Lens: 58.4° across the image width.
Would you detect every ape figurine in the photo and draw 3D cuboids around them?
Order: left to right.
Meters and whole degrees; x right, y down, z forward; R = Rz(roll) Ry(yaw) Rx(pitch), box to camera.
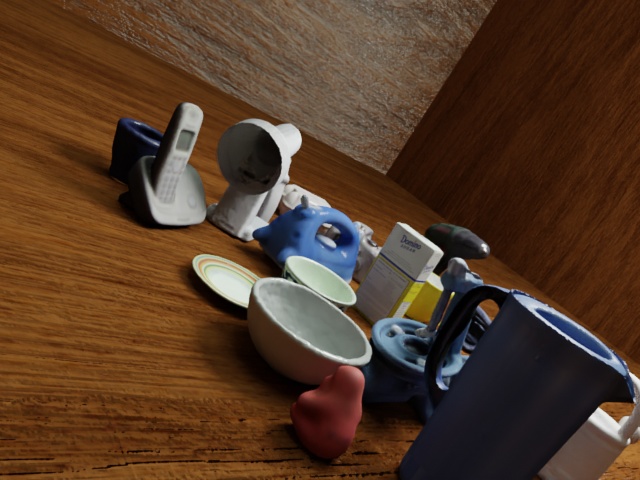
[{"bbox_3d":[0.015,0.167,0.581,0.078,0.092,0.076,27,14,-20],"label":"ape figurine"}]

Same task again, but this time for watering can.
[{"bbox_3d":[0.402,0.275,0.843,0.174,0.194,0.100,15,22,-51],"label":"watering can"}]

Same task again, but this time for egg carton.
[{"bbox_3d":[-0.033,-0.072,1.360,0.151,0.069,0.107,25,15,-27],"label":"egg carton"}]

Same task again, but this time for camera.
[{"bbox_3d":[0.090,0.019,1.245,0.143,0.100,0.137,36,14,17],"label":"camera"}]

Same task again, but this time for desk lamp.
[{"bbox_3d":[-0.115,-0.112,1.011,0.118,0.213,0.203,33,14,5],"label":"desk lamp"}]

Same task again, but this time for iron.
[{"bbox_3d":[0.010,0.004,1.035,0.259,0.141,0.118,15,21,-50],"label":"iron"}]

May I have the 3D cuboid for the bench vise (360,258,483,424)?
[{"bbox_3d":[0.155,0.129,0.753,0.208,0.219,0.121,17,20,-48],"label":"bench vise"}]

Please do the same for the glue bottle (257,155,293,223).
[{"bbox_3d":[-0.095,-0.119,1.166,0.037,0.173,0.078,17,20,-47],"label":"glue bottle"}]

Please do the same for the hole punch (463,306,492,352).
[{"bbox_3d":[0.331,0.183,1.227,0.101,0.091,0.108,21,17,-39],"label":"hole punch"}]

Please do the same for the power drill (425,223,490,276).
[{"bbox_3d":[0.271,0.058,1.278,0.076,0.208,0.229,27,14,-19],"label":"power drill"}]

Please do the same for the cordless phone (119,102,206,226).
[{"bbox_3d":[-0.207,-0.114,0.875,0.094,0.185,0.148,36,14,15],"label":"cordless phone"}]

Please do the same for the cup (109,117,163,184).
[{"bbox_3d":[-0.305,-0.143,0.955,0.092,0.095,0.117,30,14,-10],"label":"cup"}]

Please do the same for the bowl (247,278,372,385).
[{"bbox_3d":[-0.025,0.121,0.691,0.167,0.074,0.167,30,14,-8],"label":"bowl"}]
